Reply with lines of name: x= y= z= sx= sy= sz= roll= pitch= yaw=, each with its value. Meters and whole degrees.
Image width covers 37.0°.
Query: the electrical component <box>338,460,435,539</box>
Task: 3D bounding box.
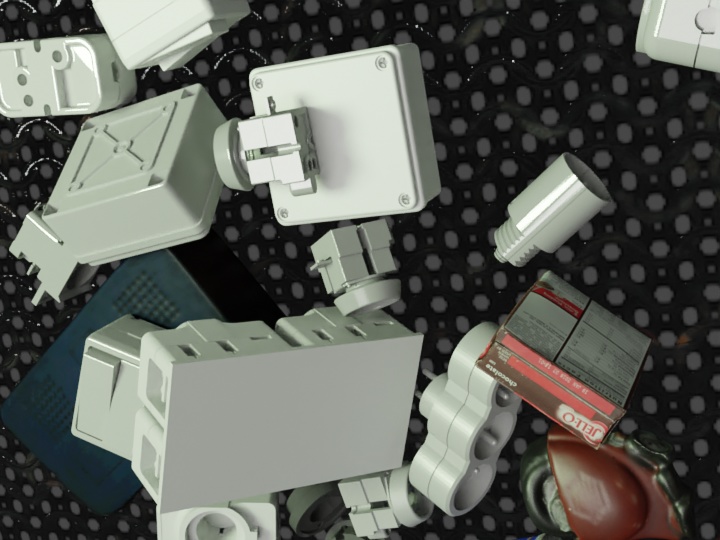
electrical component: x=0.022 y=0.168 z=0.801 sx=0.055 sy=0.048 sz=0.066 roll=-14 pitch=100 yaw=32

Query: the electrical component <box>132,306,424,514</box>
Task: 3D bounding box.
electrical component: x=-0.057 y=0.089 z=0.737 sx=0.060 sy=0.186 sz=0.105 roll=34 pitch=122 yaw=51

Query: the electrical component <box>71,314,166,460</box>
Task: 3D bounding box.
electrical component: x=-0.162 y=0.090 z=0.760 sx=0.062 sy=0.061 sz=0.096 roll=20 pitch=111 yaw=15

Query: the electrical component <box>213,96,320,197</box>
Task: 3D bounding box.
electrical component: x=-0.061 y=-0.078 z=0.697 sx=0.055 sy=0.048 sz=0.066 roll=-8 pitch=103 yaw=15

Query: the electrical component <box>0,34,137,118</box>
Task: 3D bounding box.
electrical component: x=-0.216 y=-0.144 z=0.793 sx=0.095 sy=0.059 sz=0.053 roll=1 pitch=106 yaw=21

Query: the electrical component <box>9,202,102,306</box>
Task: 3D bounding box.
electrical component: x=-0.238 y=-0.016 z=0.850 sx=0.064 sy=0.042 sz=0.081 roll=40 pitch=115 yaw=8

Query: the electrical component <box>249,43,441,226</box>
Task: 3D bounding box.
electrical component: x=-0.009 y=-0.092 z=0.730 sx=0.109 sy=0.056 sz=0.108 roll=-5 pitch=104 yaw=23

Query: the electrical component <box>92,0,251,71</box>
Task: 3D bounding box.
electrical component: x=-0.134 y=-0.177 z=0.750 sx=0.096 sy=0.062 sz=0.061 roll=-25 pitch=96 yaw=25

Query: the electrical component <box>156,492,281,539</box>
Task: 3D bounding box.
electrical component: x=-0.109 y=0.239 z=0.849 sx=0.089 sy=0.061 sz=0.150 roll=1 pitch=107 yaw=0

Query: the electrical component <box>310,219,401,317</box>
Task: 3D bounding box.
electrical component: x=0.000 y=0.000 z=0.746 sx=0.048 sy=0.066 sz=0.055 roll=-35 pitch=71 yaw=59

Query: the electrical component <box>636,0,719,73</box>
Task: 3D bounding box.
electrical component: x=0.194 y=-0.146 z=0.613 sx=0.059 sy=0.095 sz=0.053 roll=16 pitch=110 yaw=16

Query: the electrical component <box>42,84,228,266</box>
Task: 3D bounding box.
electrical component: x=-0.153 y=-0.067 z=0.761 sx=0.109 sy=0.108 sz=0.056 roll=-13 pitch=134 yaw=24

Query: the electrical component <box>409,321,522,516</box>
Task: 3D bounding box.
electrical component: x=0.067 y=0.097 z=0.760 sx=0.074 sy=0.052 sz=0.138 roll=35 pitch=117 yaw=36

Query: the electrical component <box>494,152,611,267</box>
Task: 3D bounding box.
electrical component: x=0.119 y=-0.034 z=0.704 sx=0.043 sy=0.043 sz=0.081 roll=47 pitch=116 yaw=3
